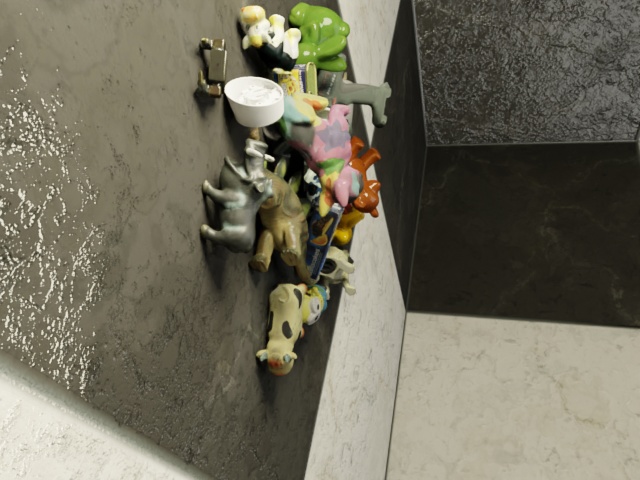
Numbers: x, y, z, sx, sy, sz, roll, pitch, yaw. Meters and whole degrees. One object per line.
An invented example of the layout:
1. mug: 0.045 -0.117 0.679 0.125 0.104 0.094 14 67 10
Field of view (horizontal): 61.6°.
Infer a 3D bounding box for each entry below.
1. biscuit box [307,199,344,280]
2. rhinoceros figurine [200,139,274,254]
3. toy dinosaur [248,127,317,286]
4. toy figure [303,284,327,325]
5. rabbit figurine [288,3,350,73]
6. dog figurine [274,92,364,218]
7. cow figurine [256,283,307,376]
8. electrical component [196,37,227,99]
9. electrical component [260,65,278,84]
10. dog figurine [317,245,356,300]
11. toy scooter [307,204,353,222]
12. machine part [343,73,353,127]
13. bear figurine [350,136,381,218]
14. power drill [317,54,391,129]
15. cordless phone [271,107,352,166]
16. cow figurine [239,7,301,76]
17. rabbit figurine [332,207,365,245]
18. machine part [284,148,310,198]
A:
1. biscuit box: -0.003 -0.004 1.274 0.059 0.063 0.202 -59 169 -56
2. rhinoceros figurine: -0.132 -0.073 0.891 0.073 0.112 0.190 12 89 -70
3. toy dinosaur: -0.072 -0.031 1.094 0.198 0.105 0.470 -72 158 -45
4. toy figure: -0.031 0.152 1.287 0.180 0.089 0.082 -48 125 -77
5. rabbit figurine: -0.012 -0.427 1.212 0.170 0.159 0.121 -61 161 -26
6. dog figurine: 0.000 -0.159 1.049 0.191 0.108 0.219 7 71 -36
7. cow figurine: -0.077 0.189 1.137 0.127 0.086 0.194 13 81 -78
8. electrical component: -0.172 -0.275 0.859 0.078 0.045 0.102 -174 -91 -79
9. electrical component: -0.104 -0.310 1.100 0.063 0.021 0.094 31 61 -70
10. dog figurine: 0.034 0.050 1.487 0.191 0.121 0.172 -87 173 -57
11. toy scooter: 0.030 -0.084 1.394 0.135 0.075 0.184 47 48 -35
12. machine part: 0.055 -0.356 1.504 0.079 0.079 0.243 33 59 -70
13. bear figurine: 0.120 -0.165 1.453 0.120 0.132 0.196 25 28 -41
14. power drill: 0.062 -0.331 1.324 0.086 0.207 0.231 -144 -117 -75
15. cordless phone: -0.026 -0.233 1.184 0.089 0.146 0.184 56 25 12
16. cow figurine: -0.099 -0.375 1.024 0.167 0.068 0.098 3 89 -63
17. rabbit figurine: 0.070 -0.050 1.542 0.162 0.122 0.173 -61 167 -50
18. machine part: -0.049 -0.147 1.164 0.039 0.084 0.138 -31 155 -28
